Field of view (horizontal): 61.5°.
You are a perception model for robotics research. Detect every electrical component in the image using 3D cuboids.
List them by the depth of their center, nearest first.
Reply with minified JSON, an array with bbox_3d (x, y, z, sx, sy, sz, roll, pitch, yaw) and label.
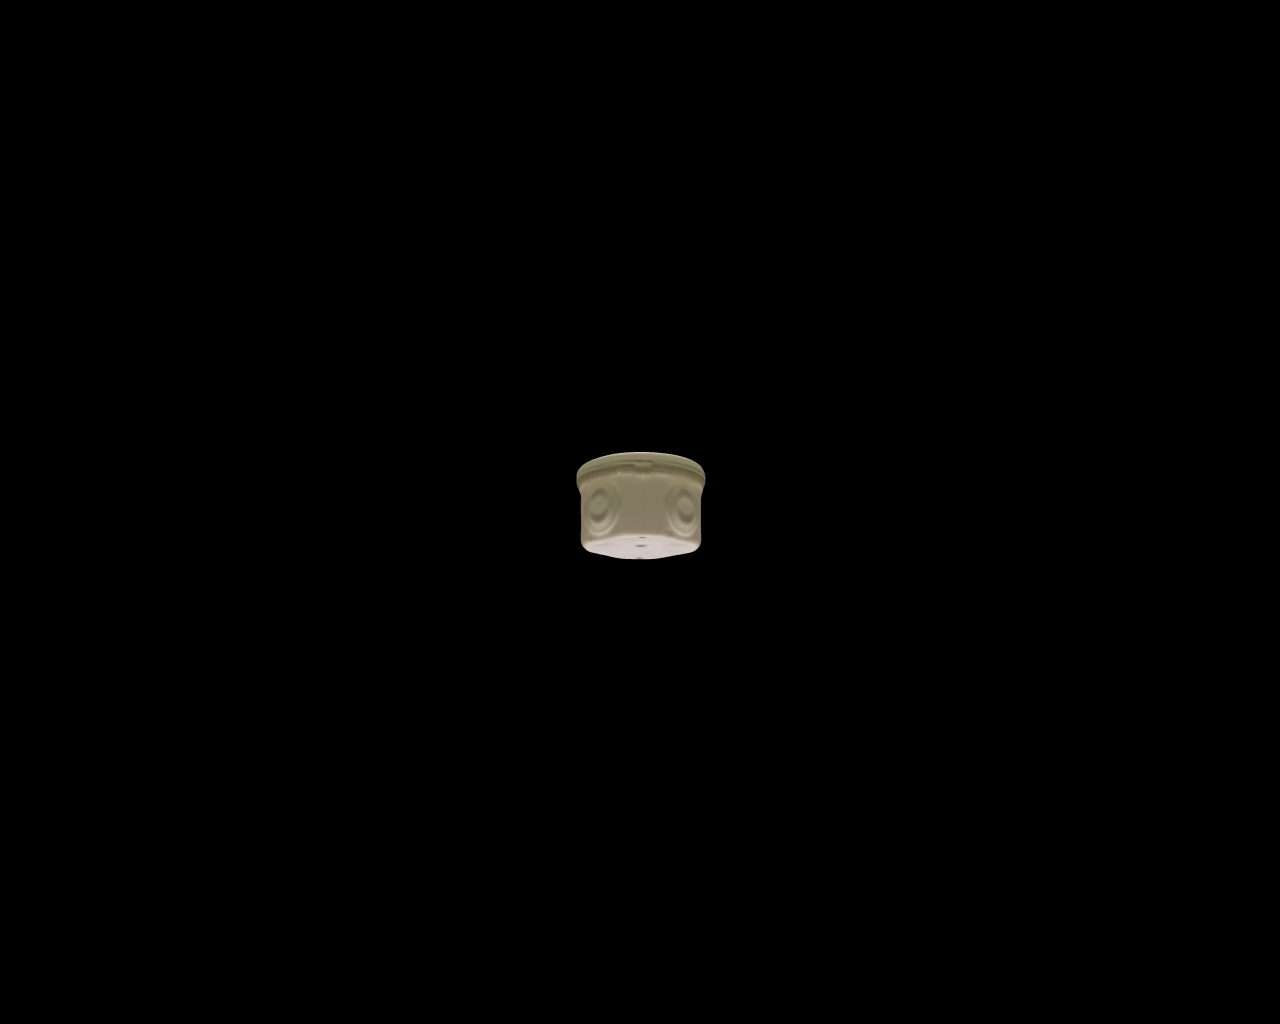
[{"bbox_3d":[0.001,-0.003,0.650,0.080,0.051,0.080,0,-15,0],"label":"electrical component"}]
